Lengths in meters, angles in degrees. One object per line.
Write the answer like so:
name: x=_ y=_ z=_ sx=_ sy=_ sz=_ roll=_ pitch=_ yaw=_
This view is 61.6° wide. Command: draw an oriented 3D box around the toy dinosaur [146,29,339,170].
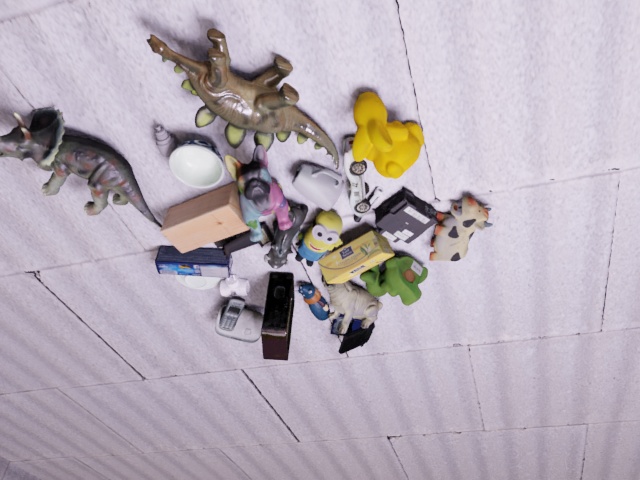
toy dinosaur: x=-0.125 y=-0.269 z=1.076 sx=0.471 sy=0.105 sz=0.198 roll=24 pitch=141 yaw=-23

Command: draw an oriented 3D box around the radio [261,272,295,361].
radio: x=-0.113 y=0.205 z=1.490 sx=0.073 sy=0.230 sz=0.131 roll=2 pitch=133 yaw=1

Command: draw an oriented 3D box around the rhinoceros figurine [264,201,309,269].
rhinoceros figurine: x=-0.084 y=-0.010 z=1.340 sx=0.073 sy=0.112 sz=0.190 roll=15 pitch=128 yaw=-14

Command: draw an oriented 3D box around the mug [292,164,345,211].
mug: x=-0.005 y=-0.128 z=1.221 sx=0.107 sy=0.081 sz=0.109 roll=26 pitch=155 yaw=-13

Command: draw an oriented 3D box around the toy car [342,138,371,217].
toy car: x=0.082 y=-0.138 z=1.213 sx=0.056 sy=0.073 sz=0.201 roll=-5 pitch=136 yaw=5

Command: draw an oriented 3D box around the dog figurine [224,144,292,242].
dog figurine: x=-0.139 y=-0.120 z=1.178 sx=0.108 sy=0.192 sz=0.218 roll=-16 pitch=131 yaw=-1

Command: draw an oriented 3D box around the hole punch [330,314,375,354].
hole punch: x=0.098 y=0.279 z=1.669 sx=0.116 sy=0.092 sz=0.142 roll=-14 pitch=140 yaw=-25

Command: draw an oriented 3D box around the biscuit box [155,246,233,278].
biscuit box: x=-0.344 y=0.059 z=1.470 sx=0.203 sy=0.063 sz=0.059 roll=4 pitch=138 yaw=1

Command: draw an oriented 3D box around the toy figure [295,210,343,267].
toy figure: x=-0.006 y=-0.005 z=1.362 sx=0.082 sy=0.089 sz=0.180 roll=6 pitch=148 yaw=-23

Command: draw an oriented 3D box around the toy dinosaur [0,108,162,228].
toy dinosaur: x=-0.515 y=-0.163 z=1.213 sx=0.404 sy=0.131 sz=0.192 roll=21 pitch=136 yaw=-26

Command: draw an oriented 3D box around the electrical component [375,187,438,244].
electrical component: x=0.200 y=-0.052 z=1.309 sx=0.115 sy=0.058 sz=0.134 roll=32 pitch=131 yaw=-24

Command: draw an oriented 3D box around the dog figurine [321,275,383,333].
dog figurine: x=0.094 y=0.145 z=1.514 sx=0.172 sy=0.121 sz=0.190 roll=-20 pitch=122 yaw=-26

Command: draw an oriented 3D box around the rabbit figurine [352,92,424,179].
rabbit figurine: x=0.117 y=-0.212 z=1.094 sx=0.122 sy=0.162 sz=0.173 roll=-14 pitch=118 yaw=36

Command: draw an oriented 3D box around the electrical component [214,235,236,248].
electrical component: x=-0.253 y=-0.006 z=1.422 sx=0.063 sy=0.021 sz=0.093 roll=-13 pitch=134 yaw=17

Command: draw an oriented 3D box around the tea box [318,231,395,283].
tea box: x=0.093 y=0.046 z=1.371 sx=0.170 sy=0.068 sz=0.098 roll=-30 pitch=164 yaw=23

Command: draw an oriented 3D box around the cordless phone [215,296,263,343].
cordless phone: x=-0.227 y=0.225 z=1.611 sx=0.146 sy=0.089 sz=0.184 roll=17 pitch=140 yaw=-13

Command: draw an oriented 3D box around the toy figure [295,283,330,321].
toy figure: x=-0.019 y=0.175 z=1.574 sx=0.064 sy=0.058 sz=0.154 roll=-18 pitch=128 yaw=15

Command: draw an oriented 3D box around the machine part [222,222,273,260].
machine part: x=-0.191 y=0.004 z=1.401 sx=0.139 sy=0.039 sz=0.084 roll=-26 pitch=141 yaw=3

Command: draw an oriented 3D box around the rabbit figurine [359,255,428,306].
rabbit figurine: x=0.178 y=0.111 z=1.450 sx=0.159 sy=0.121 sz=0.170 roll=32 pitch=146 yaw=-22

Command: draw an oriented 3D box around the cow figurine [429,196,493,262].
cow figurine: x=0.341 y=-0.024 z=1.308 sx=0.127 sy=0.085 sz=0.194 roll=7 pitch=135 yaw=5
